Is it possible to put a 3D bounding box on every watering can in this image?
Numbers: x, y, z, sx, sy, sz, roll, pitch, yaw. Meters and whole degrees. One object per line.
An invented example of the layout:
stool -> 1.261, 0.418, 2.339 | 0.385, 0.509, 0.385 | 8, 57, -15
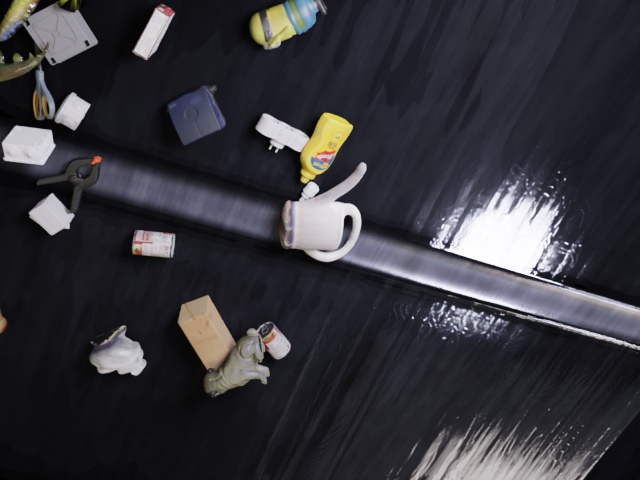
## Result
watering can -> 0.004, -0.069, 1.380 | 0.224, 0.106, 0.339 | 1, 132, -8

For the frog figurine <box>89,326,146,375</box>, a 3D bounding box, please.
frog figurine -> -0.596, 0.352, 1.530 | 0.138, 0.123, 0.158 | -31, 106, -12

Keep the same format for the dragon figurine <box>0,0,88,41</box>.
dragon figurine -> -0.556, -0.613, 1.051 | 0.410, 0.122, 0.243 | -32, 88, 2
